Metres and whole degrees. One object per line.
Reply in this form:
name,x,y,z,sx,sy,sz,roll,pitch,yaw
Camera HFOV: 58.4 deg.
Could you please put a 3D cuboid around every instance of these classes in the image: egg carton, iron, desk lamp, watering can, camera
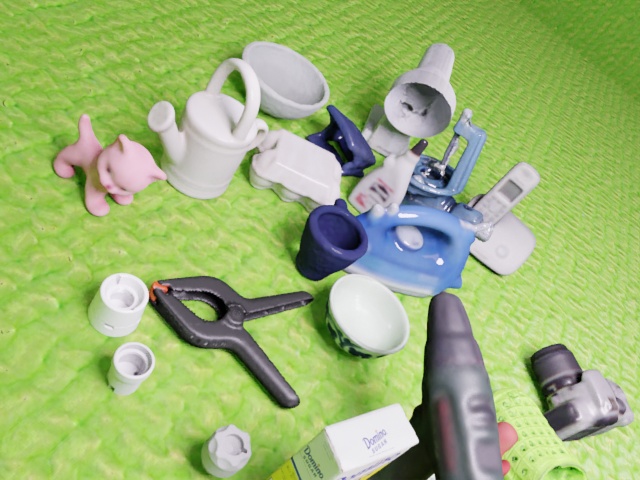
egg carton,-0.036,-0.106,0.889,0.151,0.069,0.107,23,43,-18
iron,0.127,-0.006,0.864,0.259,0.141,0.118,13,47,-28
desk lamp,0.168,-0.252,1.062,0.118,0.213,0.203,30,41,-10
watering can,-0.139,-0.149,0.756,0.101,0.193,0.173,44,41,6
camera,0.400,0.229,0.886,0.144,0.100,0.136,7,50,-32

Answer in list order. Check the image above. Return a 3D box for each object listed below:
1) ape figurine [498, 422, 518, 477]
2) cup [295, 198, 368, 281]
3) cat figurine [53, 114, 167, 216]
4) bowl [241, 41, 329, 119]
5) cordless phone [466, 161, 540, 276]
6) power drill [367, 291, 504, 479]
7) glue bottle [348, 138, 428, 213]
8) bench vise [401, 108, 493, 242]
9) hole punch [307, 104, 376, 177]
ape figurine,0.215,0.261,0.726,0.076,0.092,0.077,4,52,-34
cup,0.007,0.003,0.803,0.092,0.094,0.117,24,43,-17
cat figurine,-0.249,-0.094,0.683,0.127,0.117,0.067,46,41,7
bowl,-0.072,-0.266,1.003,0.168,0.074,0.167,20,44,-21
cordless phone,0.339,-0.038,1.018,0.147,0.184,0.094,39,40,0
power drill,0.106,0.198,0.613,0.076,0.208,0.229,12,47,-28
glue bottle,0.117,-0.101,0.918,0.078,0.173,0.037,40,40,1
bench vise,0.227,-0.101,0.964,0.207,0.219,0.121,35,41,-5
hole punch,0.047,-0.173,0.995,0.101,0.091,0.108,-4,57,-39
